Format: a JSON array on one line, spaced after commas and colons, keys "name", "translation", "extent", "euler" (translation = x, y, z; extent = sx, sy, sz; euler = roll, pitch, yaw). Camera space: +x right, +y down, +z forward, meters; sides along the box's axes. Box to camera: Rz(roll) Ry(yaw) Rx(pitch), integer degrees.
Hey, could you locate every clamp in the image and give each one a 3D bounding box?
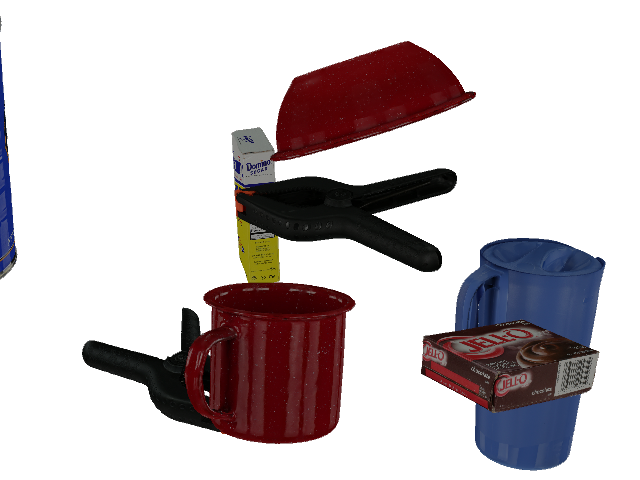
[{"name": "clamp", "translation": [-0.123, 0.116, 0.978], "extent": [0.172, 0.039, 0.120], "euler": [29, 45, 34]}, {"name": "clamp", "translation": [0.026, -0.032, 0.994], "extent": [0.210, 0.036, 0.164], "euler": [8, 31, 16]}]

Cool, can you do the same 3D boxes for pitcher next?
[{"name": "pitcher", "translation": [0.225, 0.127, 1.179], "extent": [0.149, 0.243, 0.145], "euler": [6, 17, 12]}]

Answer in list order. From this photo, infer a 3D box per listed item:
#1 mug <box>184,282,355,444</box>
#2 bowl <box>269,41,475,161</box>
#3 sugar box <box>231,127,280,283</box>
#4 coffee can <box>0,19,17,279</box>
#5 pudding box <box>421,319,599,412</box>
[{"name": "mug", "translation": [-0.035, 0.076, 0.651], "extent": [0.093, 0.081, 0.117], "euler": [11, 12, 39]}, {"name": "bowl", "translation": [0.031, -0.109, 0.799], "extent": [0.162, 0.055, 0.162], "euler": [-18, 8, 2]}, {"name": "sugar box", "translation": [-0.081, -0.042, 1.325], "extent": [0.048, 0.176, 0.093], "euler": [-9, 24, -10]}, {"name": "coffee can", "translation": [-0.219, -0.051, 0.572], "extent": [0.103, 0.140, 0.103], "euler": [3, 26, -2]}, {"name": "pudding box", "translation": [0.151, 0.099, 0.860], "extent": [0.113, 0.039, 0.090], "euler": [-4, 17, -33]}]
